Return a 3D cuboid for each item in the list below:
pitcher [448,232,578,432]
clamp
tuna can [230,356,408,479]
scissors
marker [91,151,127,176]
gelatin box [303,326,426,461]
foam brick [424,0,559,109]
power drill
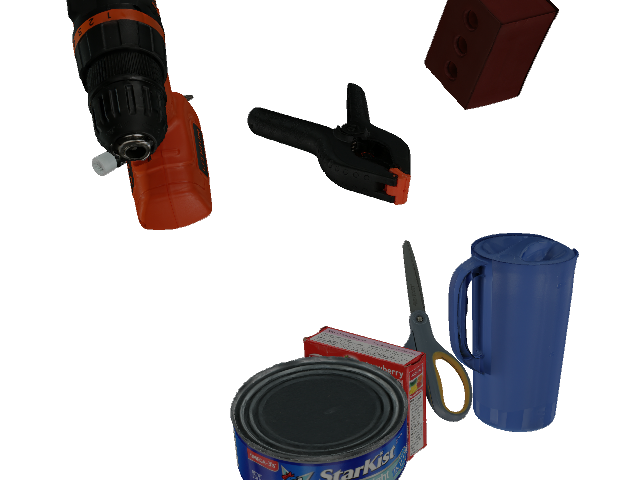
[{"bbox_3d":[0.246,0.120,1.374,0.149,0.243,0.144,5,18,16],"label":"pitcher"},{"bbox_3d":[0.014,-0.084,0.933,0.120,0.039,0.172,-17,39,-16],"label":"clamp"},{"bbox_3d":[0.000,0.093,0.519,0.086,0.034,0.086,-3,26,1],"label":"tuna can"},{"bbox_3d":[0.080,0.089,1.027,0.096,0.202,0.016,-15,-34,-13],"label":"scissors"},{"bbox_3d":[-0.168,-0.096,1.026,0.020,0.020,0.120,0,28,44],"label":"marker"},{"bbox_3d":[0.030,0.107,0.749,0.089,0.073,0.030,12,23,34],"label":"gelatin box"},{"bbox_3d":[0.113,-0.136,0.717,0.051,0.053,0.078,-20,-32,-28],"label":"foam brick"},{"bbox_3d":[-0.111,-0.087,0.675,0.057,0.184,0.187,-10,-32,-3],"label":"power drill"}]
